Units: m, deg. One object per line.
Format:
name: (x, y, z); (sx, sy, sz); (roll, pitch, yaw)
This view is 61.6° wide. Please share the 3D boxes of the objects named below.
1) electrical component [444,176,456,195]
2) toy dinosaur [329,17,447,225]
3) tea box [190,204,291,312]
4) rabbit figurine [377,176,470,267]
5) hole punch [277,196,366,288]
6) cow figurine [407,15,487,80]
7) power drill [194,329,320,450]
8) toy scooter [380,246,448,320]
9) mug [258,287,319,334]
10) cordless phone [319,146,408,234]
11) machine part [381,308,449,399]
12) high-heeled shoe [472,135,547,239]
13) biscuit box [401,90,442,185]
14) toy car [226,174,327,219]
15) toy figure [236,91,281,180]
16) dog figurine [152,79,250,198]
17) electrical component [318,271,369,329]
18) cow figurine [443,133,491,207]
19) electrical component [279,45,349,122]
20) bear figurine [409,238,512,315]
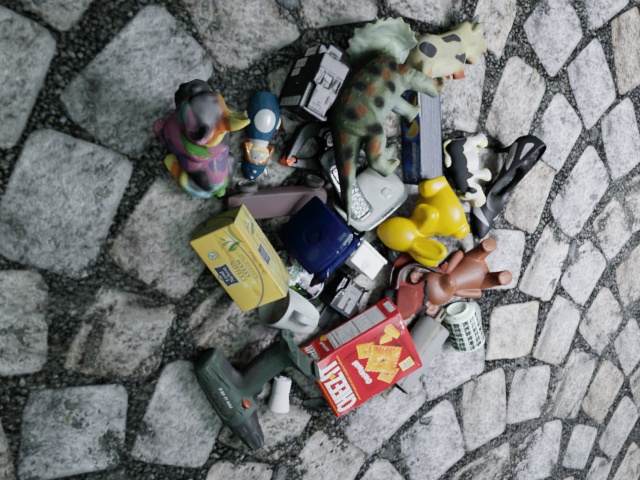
electrical component: (0.273, -0.095, 1.186); (0.021, 0.063, 0.094); (4, 96, -32)
toy dinosaur: (0.087, -0.241, 0.966); (0.192, 0.131, 0.405); (34, 70, -8)
tea box: (-0.135, 0.034, 0.937); (0.098, 0.068, 0.169); (-23, 118, 21)
rabbit figurine: (0.207, -0.024, 1.108); (0.173, 0.122, 0.162); (-21, 79, -6)
hole punch: (-0.002, -0.003, 0.973); (0.142, 0.116, 0.092); (-43, 131, 6)
cow figurine: (0.265, -0.395, 1.114); (0.195, 0.086, 0.127); (-15, 113, -27)
power drill: (-0.105, 0.268, 0.993); (0.207, 0.086, 0.231); (-30, 111, 13)
toy scooter: (0.203, 0.090, 1.154); (0.135, 0.075, 0.183); (5, 93, -3)
mug: (-0.044, 0.140, 1.021); (0.107, 0.110, 0.081); (31, 75, -45)
cordless phone: (0.076, -0.119, 1.041); (0.146, 0.089, 0.184); (-40, 121, -18)
machine part: (0.215, 0.257, 1.213); (0.079, 0.079, 0.243); (44, 76, -30)
high-heeled shoe: (0.438, -0.116, 1.233); (0.086, 0.145, 0.248); (7, 94, -31)
biscuit box: (0.213, -0.217, 1.128); (0.063, 0.059, 0.202); (-12, 105, -30)
toy car: (-0.079, -0.071, 0.985); (0.202, 0.053, 0.089); (-8, 124, -28)
toy figure: (-0.109, -0.181, 0.945); (0.064, 0.058, 0.154); (11, 97, 6)
dog figurine: (-0.172, -0.144, 0.817); (0.108, 0.219, 0.191); (-26, 111, -21)
electrical component: (0.038, 0.129, 1.099); (0.074, 0.048, 0.119); (42, 76, -30)
cow figurine: (0.326, -0.149, 1.205); (0.098, 0.068, 0.167); (-15, 104, -22)
electrical component: (-0.013, -0.277, 0.947); (0.058, 0.115, 0.134); (25, 88, -35)
bear figurine: (0.311, 0.084, 1.214); (0.196, 0.132, 0.120); (-15, 77, -32)
